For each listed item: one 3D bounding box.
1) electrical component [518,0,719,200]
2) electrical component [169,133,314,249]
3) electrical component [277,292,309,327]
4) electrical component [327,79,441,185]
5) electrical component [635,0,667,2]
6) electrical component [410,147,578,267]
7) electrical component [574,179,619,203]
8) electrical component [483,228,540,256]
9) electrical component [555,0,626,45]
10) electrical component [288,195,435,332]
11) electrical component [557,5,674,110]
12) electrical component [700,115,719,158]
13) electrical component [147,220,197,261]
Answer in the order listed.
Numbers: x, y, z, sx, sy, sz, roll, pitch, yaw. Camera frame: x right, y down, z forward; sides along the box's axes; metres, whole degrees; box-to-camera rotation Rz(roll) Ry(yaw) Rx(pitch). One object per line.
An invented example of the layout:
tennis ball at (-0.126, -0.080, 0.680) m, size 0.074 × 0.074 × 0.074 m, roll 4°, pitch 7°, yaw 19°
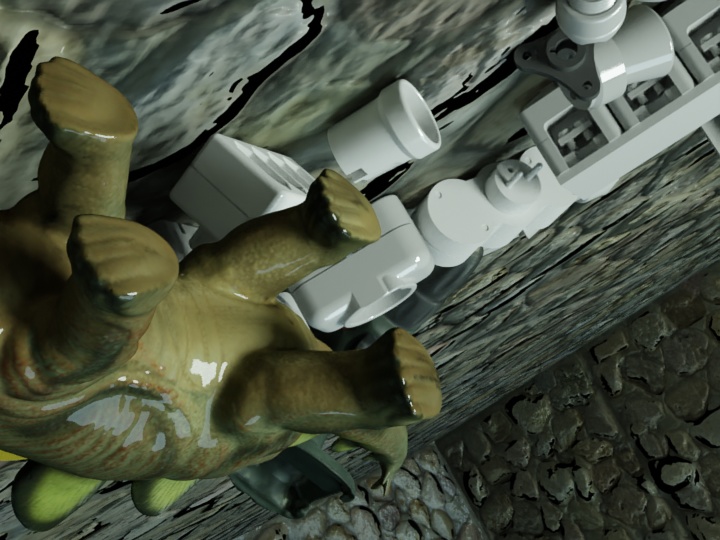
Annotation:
electrical component at (0.184, -0.115, 0.689) m, size 0.150 × 0.061 × 0.089 m, roll -34°, pitch 166°, yaw 17°
electrical component at (-0.058, -0.018, 0.526) m, size 0.075 × 0.047 × 0.083 m, roll -52°, pitch 162°, yaw 11°
electrical component at (-0.079, 0.051, 0.777) m, size 0.056 × 0.050 × 0.089 m, roll -37°, pitch 165°, yaw 31°
electrical component at (0.012, -0.069, 0.549) m, size 0.046 × 0.040 × 0.040 m, roll -28°, pitch 168°, yaw 21°
electrical component at (0.123, -0.148, 0.457) m, size 0.055 × 0.055 × 0.047 m, roll -34°, pitch 163°, yaw 18°
electrical component at (0.105, -0.054, 0.771) m, size 0.138 × 0.052 × 0.073 m, roll -22°, pitch 165°, yaw -30°
electrical component at (0.173, -0.074, 0.864) m, size 0.062 × 0.043 × 0.043 m, roll -23°, pitch 166°, yaw -20°
electrical component at (0.109, -0.040, 0.852) m, size 0.055 × 0.048 × 0.066 m, roll -25°, pitch 168°, yaw 12°
electrical component at (0.113, -0.135, 0.524) m, size 0.035 × 0.035 × 0.061 m, roll -30°, pitch 165°, yaw 2°
electrical component at (0.000, 0.000, 0.735) m, size 0.095 × 0.059 × 0.054 m, roll -31°, pitch 167°, yaw 5°
electrical component at (0.145, -0.122, 0.620) m, size 0.055 × 0.045 × 0.045 m, roll -26°, pitch 167°, yaw -12°
electrical component at (0.325, -0.110, 0.879) m, size 0.079 × 0.121 × 0.063 m, roll -30°, pitch 170°, yaw 2°
electrical component at (-0.096, 0.013, 0.589) m, size 0.050 × 0.055 × 0.089 m, roll -33°, pitch 167°, yaw 13°
